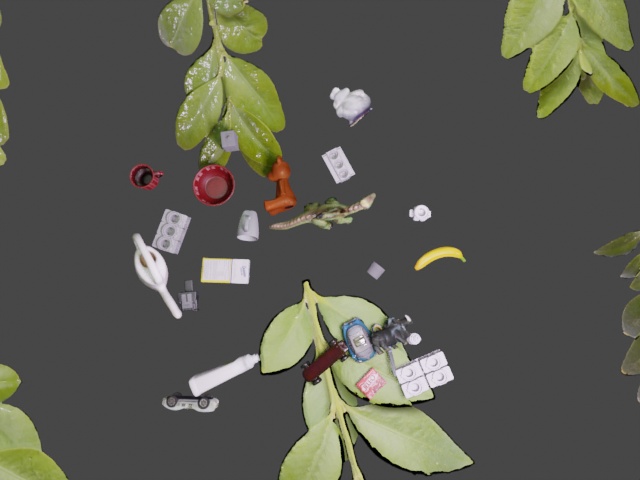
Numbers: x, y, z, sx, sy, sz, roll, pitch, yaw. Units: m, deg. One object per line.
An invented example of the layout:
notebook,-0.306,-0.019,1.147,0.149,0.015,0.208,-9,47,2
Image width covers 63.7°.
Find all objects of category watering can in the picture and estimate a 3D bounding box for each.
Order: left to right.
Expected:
watering can,-0.591,0.139,1.859,0.105,0.221,0.349,-27,83,-20

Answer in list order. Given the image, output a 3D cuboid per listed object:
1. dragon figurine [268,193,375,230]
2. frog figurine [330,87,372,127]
dragon figurine,0.006,-0.094,1.873,0.411,0.242,0.122,-17,89,-3
frog figurine,0.114,-0.534,1.990,0.136,0.124,0.159,-40,96,16
